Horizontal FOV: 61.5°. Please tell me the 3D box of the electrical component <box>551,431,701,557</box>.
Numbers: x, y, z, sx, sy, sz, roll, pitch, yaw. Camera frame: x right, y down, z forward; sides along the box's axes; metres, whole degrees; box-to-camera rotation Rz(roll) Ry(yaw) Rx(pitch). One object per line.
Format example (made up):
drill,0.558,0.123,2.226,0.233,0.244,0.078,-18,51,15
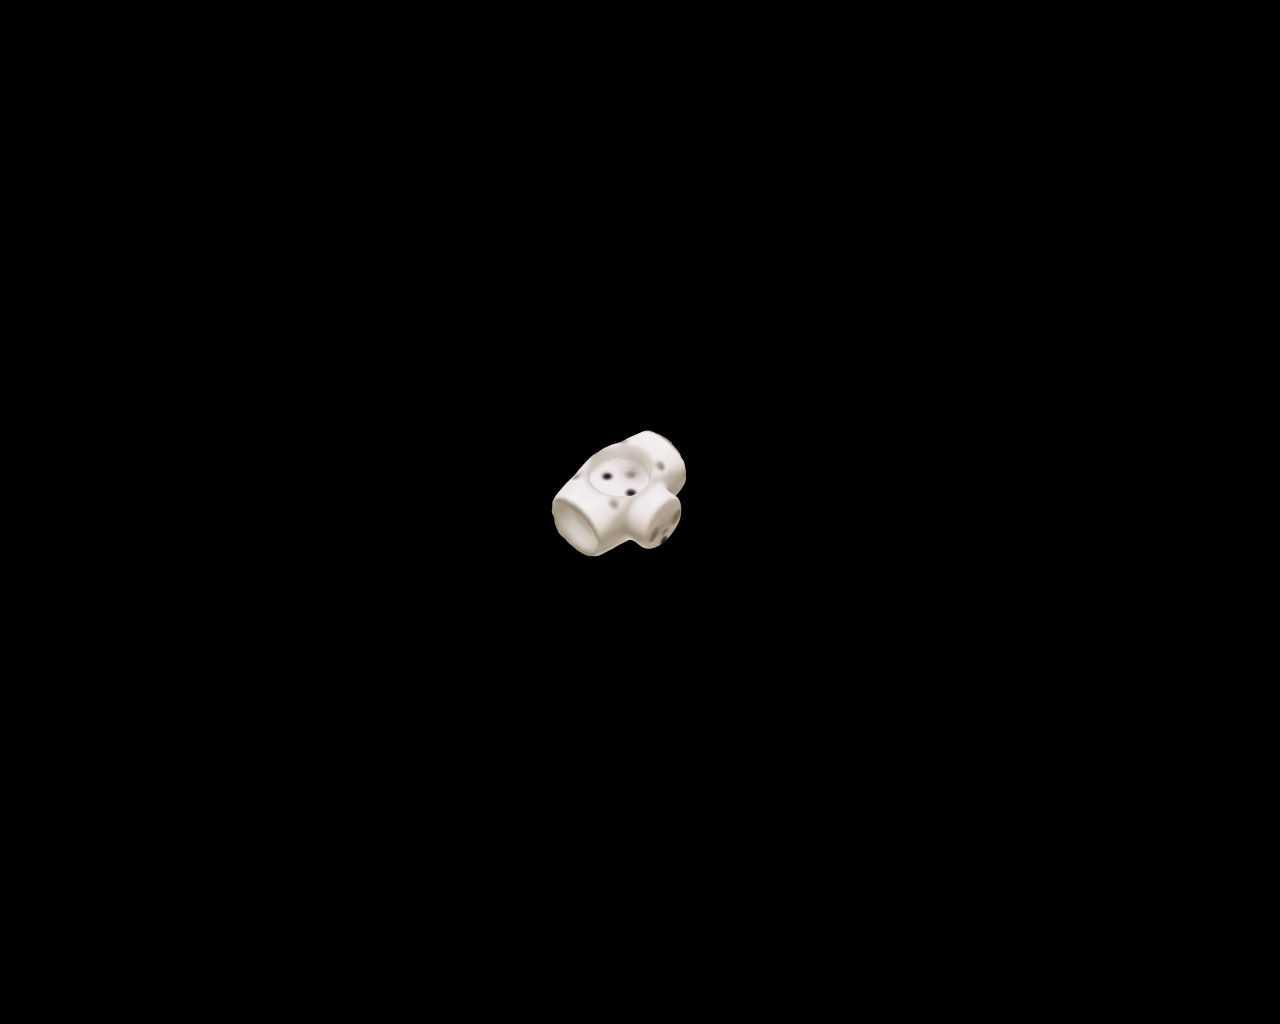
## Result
electrical component,0.001,-0.003,0.650,0.079,0.044,0.077,36,58,27
